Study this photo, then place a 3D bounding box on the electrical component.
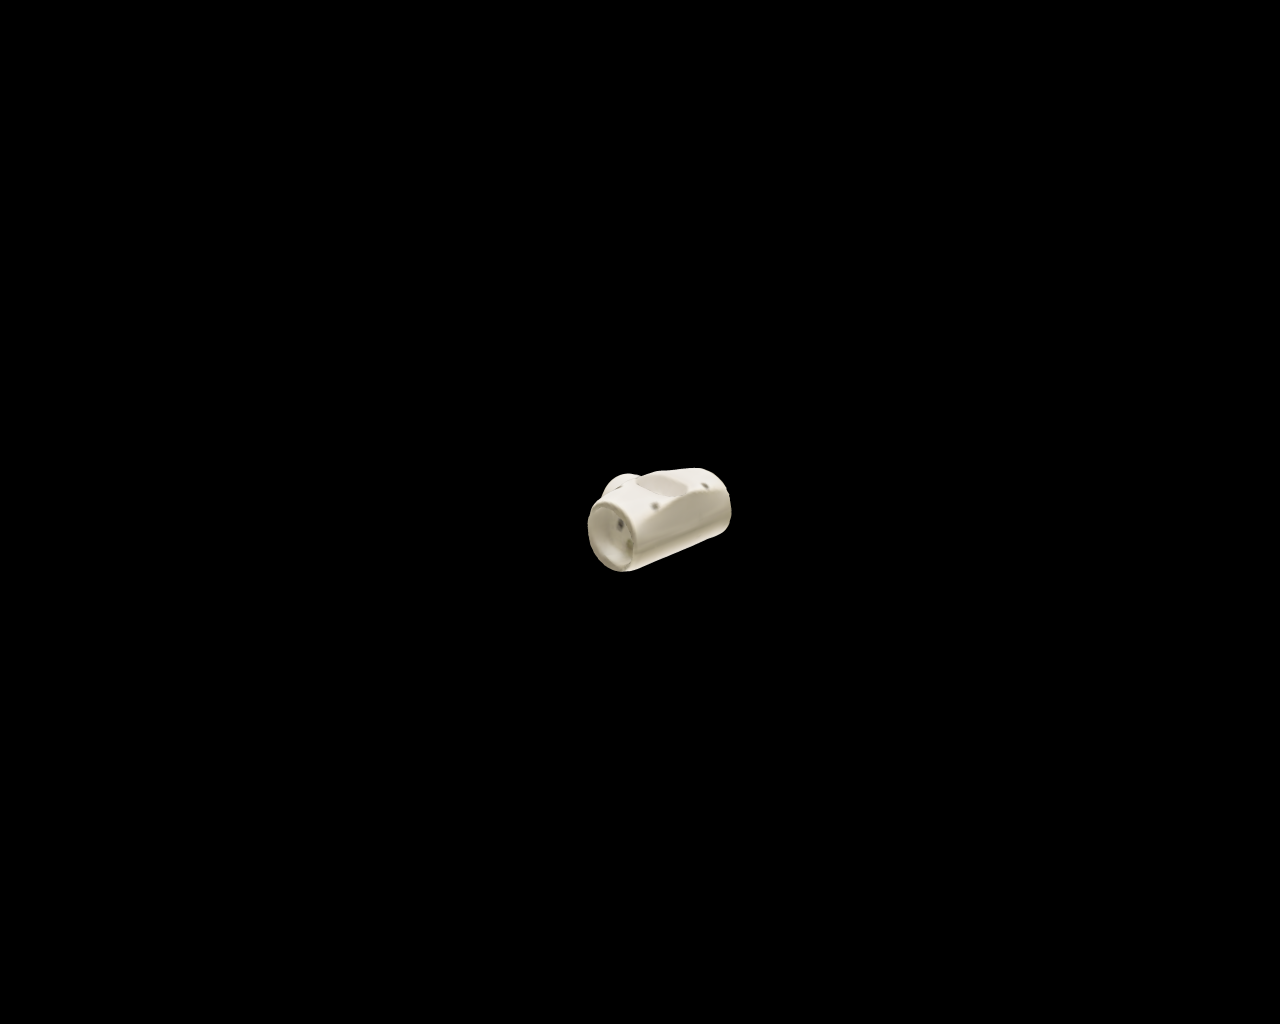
[{"bbox_3d":[0.001,-0.003,0.650,0.077,0.043,0.079,-20,32,-36],"label":"electrical component"}]
